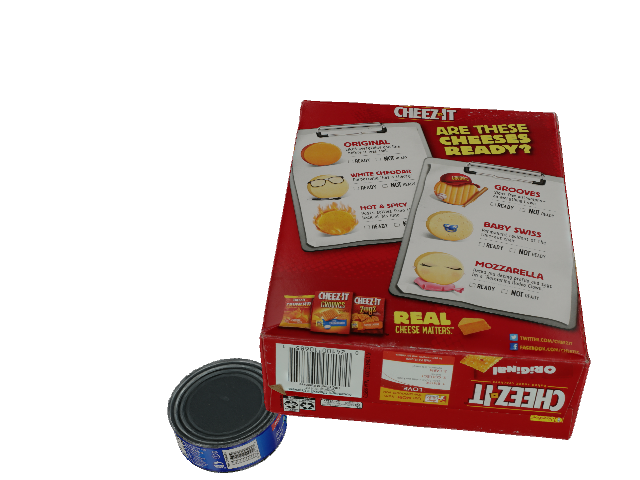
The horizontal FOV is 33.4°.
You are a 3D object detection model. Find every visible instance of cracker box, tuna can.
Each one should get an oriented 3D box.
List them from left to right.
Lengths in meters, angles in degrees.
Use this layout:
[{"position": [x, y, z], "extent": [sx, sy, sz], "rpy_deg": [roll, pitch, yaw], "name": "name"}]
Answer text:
[{"position": [-0.068, 0.130, 0.792], "extent": [0.086, 0.034, 0.086], "rpy_deg": [-6, 39, 5], "name": "tuna can"}, {"position": [0.059, 0.008, 0.617], "extent": [0.164, 0.072, 0.213], "rpy_deg": [4, 41, 3], "name": "cracker box"}]
